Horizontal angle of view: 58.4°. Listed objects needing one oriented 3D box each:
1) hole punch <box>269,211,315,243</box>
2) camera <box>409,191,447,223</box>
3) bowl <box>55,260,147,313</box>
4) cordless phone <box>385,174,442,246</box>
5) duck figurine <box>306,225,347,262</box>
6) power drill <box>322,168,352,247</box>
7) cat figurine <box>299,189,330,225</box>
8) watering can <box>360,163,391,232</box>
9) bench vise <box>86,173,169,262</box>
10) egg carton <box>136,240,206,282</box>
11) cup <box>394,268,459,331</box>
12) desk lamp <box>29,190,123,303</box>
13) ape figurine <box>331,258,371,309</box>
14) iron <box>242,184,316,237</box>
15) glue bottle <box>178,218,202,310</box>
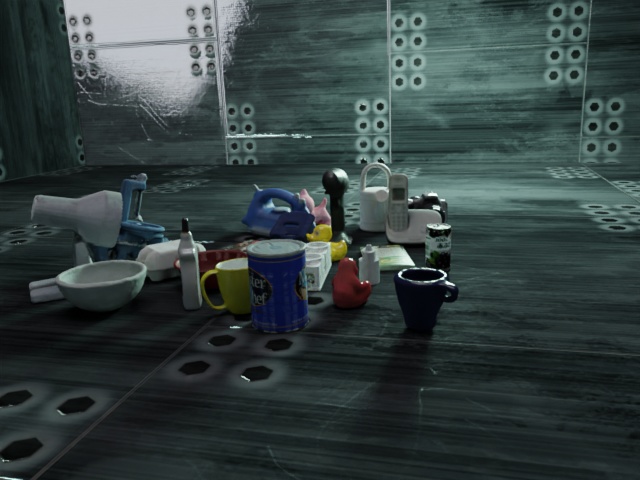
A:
[{"bbox_3d":[-0.069,-0.022,1.496,0.108,0.091,0.101,3,15,21],"label":"hole punch"},{"bbox_3d":[0.305,-0.084,1.666,0.143,0.101,0.137,-2,14,2],"label":"camera"},{"bbox_3d":[-0.419,0.096,1.113,0.167,0.075,0.167,-2,14,1],"label":"bowl"},{"bbox_3d":[0.241,-0.079,1.484,0.147,0.185,0.094,-1,14,3],"label":"cordless phone"},{"bbox_3d":[0.013,0.005,1.387,0.104,0.086,0.077,-4,14,-8],"label":"duck figurine"},{"bbox_3d":[0.044,-0.091,1.511,0.075,0.208,0.229,-1,14,6],"label":"power drill"},{"bbox_3d":[-0.029,-0.095,1.725,0.128,0.118,0.067,-11,17,-31],"label":"cat figurine"},{"bbox_3d":[0.168,-0.126,1.664,0.101,0.194,0.172,-9,16,-24],"label":"watering can"},{"bbox_3d":[-0.465,-0.044,1.376,0.121,0.220,0.208,8,17,34],"label":"bench vise"},{"bbox_3d":[-0.337,0.045,1.314,0.151,0.069,0.107,-12,17,-35],"label":"egg carton"},{"bbox_3d":[0.179,0.104,0.949,0.092,0.095,0.117,-15,19,-41],"label":"cup"},{"bbox_3d":[-0.512,0.005,1.203,0.204,0.214,0.117,-10,16,-28],"label":"desk lamp"},{"bbox_3d":[0.054,0.078,1.080,0.077,0.092,0.076,10,18,39],"label":"ape figurine"},{"bbox_3d":[-0.104,-0.083,1.638,0.257,0.141,0.119,8,18,36],"label":"iron"},{"bbox_3d":[-0.252,0.042,1.099,0.037,0.173,0.078,-6,15,-14],"label":"glue bottle"}]
